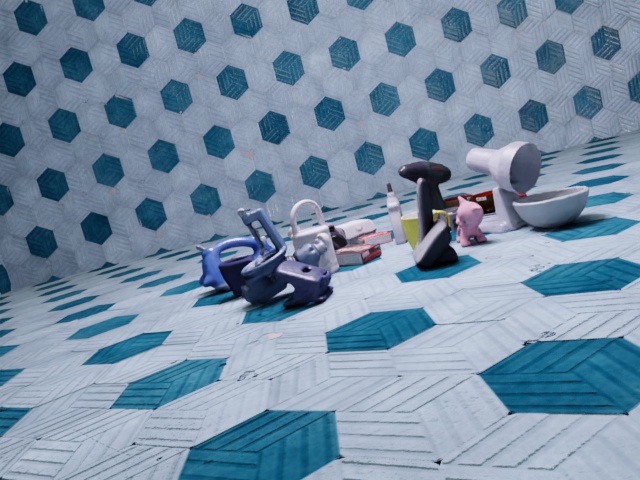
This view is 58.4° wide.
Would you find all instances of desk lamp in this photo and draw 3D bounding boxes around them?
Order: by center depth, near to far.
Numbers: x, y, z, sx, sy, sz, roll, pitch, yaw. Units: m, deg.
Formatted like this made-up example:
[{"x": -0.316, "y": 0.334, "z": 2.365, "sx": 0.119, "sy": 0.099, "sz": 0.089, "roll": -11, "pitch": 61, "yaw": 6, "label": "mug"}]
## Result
[{"x": 0.443, "y": -0.130, "z": 1.405, "sx": 0.118, "sy": 0.213, "sz": 0.202, "roll": -19, "pitch": 9, "yaw": -30, "label": "desk lamp"}]

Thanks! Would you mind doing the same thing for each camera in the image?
[{"x": 0.015, "y": 0.006, "z": 1.654, "sx": 0.143, "sy": 0.101, "sz": 0.136, "roll": -16, "pitch": 8, "yaw": -10, "label": "camera"}]

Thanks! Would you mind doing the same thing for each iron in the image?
[{"x": -0.219, "y": 0.051, "z": 1.609, "sx": 0.259, "sy": 0.141, "sz": 0.118, "roll": -17, "pitch": 8, "yaw": -20, "label": "iron"}]

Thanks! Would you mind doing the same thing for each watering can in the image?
[{"x": -0.028, "y": -0.005, "z": 1.453, "sx": 0.172, "sy": 0.194, "sz": 0.101, "roll": -8, "pitch": 10, "yaw": 39, "label": "watering can"}]

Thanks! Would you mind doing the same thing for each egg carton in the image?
[{"x": 0.100, "y": -0.019, "z": 1.800, "sx": 0.151, "sy": 0.069, "sz": 0.107, "roll": -18, "pitch": 8, "yaw": -28, "label": "egg carton"}]

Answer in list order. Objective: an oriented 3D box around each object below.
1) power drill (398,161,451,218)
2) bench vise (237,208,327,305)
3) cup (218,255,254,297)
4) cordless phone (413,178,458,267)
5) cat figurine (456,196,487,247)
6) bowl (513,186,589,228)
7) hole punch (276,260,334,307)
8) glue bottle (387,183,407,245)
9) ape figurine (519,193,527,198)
[{"x": 0.330, "y": -0.141, "z": 1.731, "sx": 0.075, "sy": 0.208, "sz": 0.230, "roll": -7, "pitch": 10, "yaw": 43, "label": "power drill"}, {"x": -0.099, "y": 0.019, "z": 1.309, "sx": 0.208, "sy": 0.220, "sz": 0.121, "roll": -18, "pitch": 9, "yaw": -28, "label": "bench vise"}, {"x": -0.189, "y": 0.092, "z": 1.427, "sx": 0.117, "sy": 0.095, "sz": 0.092, "roll": -9, "pitch": 9, "yaw": 38, "label": "cup"}, {"x": 0.234, "y": -0.041, "z": 1.253, "sx": 0.094, "sy": 0.185, "sz": 0.147, "roll": -14, "pitch": 8, "yaw": 3, "label": "cordless phone"}, {"x": 0.351, "y": -0.050, "z": 1.357, "sx": 0.067, "sy": 0.118, "sz": 0.128, "roll": -14, "pitch": 7, "yaw": 4, "label": "cat figurine"}, {"x": 0.535, "y": -0.070, "z": 1.318, "sx": 0.167, "sy": 0.075, "sz": 0.167, "roll": -14, "pitch": 7, "yaw": 2, "label": "bowl"}, {"x": -0.030, "y": 0.083, "z": 1.203, "sx": 0.101, "sy": 0.091, "sz": 0.109, "roll": -12, "pitch": 8, "yaw": 16, "label": "hole punch"}, {"x": 0.212, "y": -0.077, "z": 1.617, "sx": 0.037, "sy": 0.173, "sz": 0.078, "roll": -13, "pitch": 8, "yaw": 11, "label": "glue bottle"}, {"x": 0.526, "y": -0.102, "z": 1.515, "sx": 0.077, "sy": 0.092, "sz": 0.076, "roll": -12, "pitch": 8, "yaw": 21, "label": "ape figurine"}]
